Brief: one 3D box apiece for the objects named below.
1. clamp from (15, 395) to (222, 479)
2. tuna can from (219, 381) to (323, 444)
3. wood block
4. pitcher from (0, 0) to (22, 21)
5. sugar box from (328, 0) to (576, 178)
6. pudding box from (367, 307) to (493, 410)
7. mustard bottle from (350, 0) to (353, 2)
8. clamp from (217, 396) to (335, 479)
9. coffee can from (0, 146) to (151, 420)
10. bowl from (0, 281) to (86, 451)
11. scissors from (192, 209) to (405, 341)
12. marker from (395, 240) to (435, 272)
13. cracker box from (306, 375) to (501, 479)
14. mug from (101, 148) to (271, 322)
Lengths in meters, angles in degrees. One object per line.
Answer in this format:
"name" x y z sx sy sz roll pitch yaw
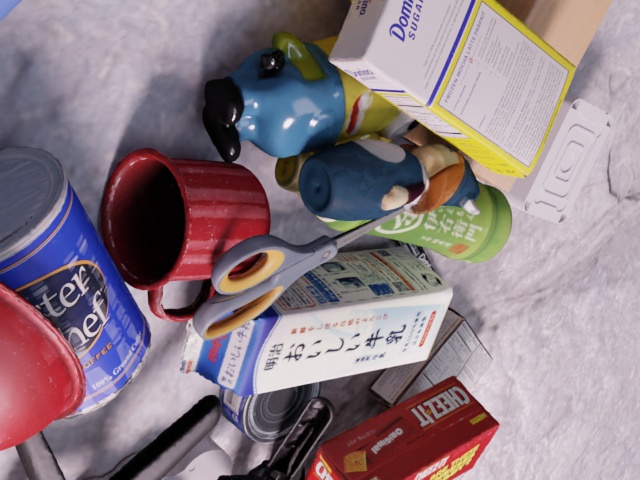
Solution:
"clamp" -0.178 0.188 0.756 0.164 0.036 0.210 20 94 -24
"tuna can" -0.040 0.126 0.890 0.086 0.034 0.086 -22 127 -32
"wood block" 0.146 -0.156 0.850 0.090 0.090 0.206 21 98 -47
"pitcher" -0.149 -0.193 0.533 0.149 0.145 0.243 42 86 -8
"sugar box" 0.095 -0.121 0.734 0.176 0.048 0.093 29 81 -33
"pudding box" 0.108 0.129 1.025 0.113 0.039 0.090 -50 137 -11
"mustard bottle" 0.046 -0.207 0.748 0.191 0.058 0.096 10 117 -45
"clamp" -0.048 0.206 0.886 0.120 0.039 0.172 -26 149 -33
"coffee can" -0.176 0.028 0.655 0.102 0.103 0.140 -38 135 -19
"bowl" -0.216 0.074 0.600 0.162 0.162 0.055 69 33 -42
"scissors" -0.005 0.001 0.741 0.201 0.016 0.096 -34 154 -17
"marker" 0.089 0.020 0.956 0.020 0.020 0.121 -45 136 -13
"cracker box" 0.050 0.233 0.963 0.163 0.072 0.214 -22 147 -35
"mug" -0.089 -0.002 0.724 0.081 0.093 0.117 -1 98 -47
